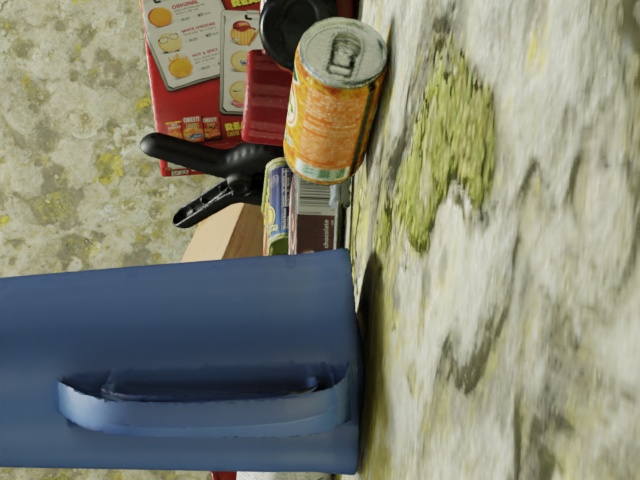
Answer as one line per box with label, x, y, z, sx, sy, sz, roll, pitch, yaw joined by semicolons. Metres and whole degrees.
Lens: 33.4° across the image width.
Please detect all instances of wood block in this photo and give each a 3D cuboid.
wood block;-0.092;0.032;1.165;0.091;0.090;0.206;-36;19;24

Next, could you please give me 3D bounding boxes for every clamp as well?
clamp;-0.078;-0.054;1.013;0.120;0.171;0.039;86;-172;-55

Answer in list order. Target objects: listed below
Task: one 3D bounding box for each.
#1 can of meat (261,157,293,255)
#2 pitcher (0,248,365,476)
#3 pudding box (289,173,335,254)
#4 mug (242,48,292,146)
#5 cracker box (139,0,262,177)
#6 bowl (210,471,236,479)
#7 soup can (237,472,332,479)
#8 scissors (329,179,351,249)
can of meat;-0.023;-0.011;0.967;0.102;0.057;0.084;102;169;-58
pitcher;-0.095;0.075;0.614;0.149;0.242;0.145;91;176;-55
pudding box;-0.005;0.001;0.835;0.090;0.039;0.113;112;161;-75
mug;-0.024;-0.133;0.923;0.093;0.081;0.117;-93;9;-59
cracker box;-0.094;-0.175;1.091;0.072;0.164;0.214;104;158;-64
bowl;-0.080;0.274;1.190;0.162;0.055;0.162;160;89;-87
soup can;-0.022;0.138;0.740;0.068;0.068;0.102;-99;14;-71
scissors;0.017;-0.049;0.753;0.096;0.016;0.201;103;170;-60
